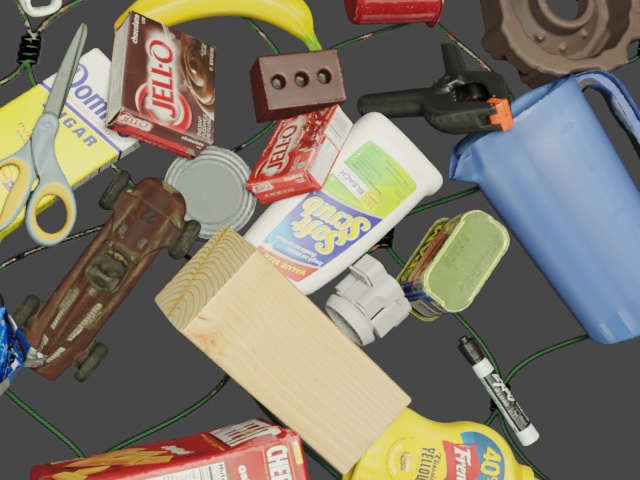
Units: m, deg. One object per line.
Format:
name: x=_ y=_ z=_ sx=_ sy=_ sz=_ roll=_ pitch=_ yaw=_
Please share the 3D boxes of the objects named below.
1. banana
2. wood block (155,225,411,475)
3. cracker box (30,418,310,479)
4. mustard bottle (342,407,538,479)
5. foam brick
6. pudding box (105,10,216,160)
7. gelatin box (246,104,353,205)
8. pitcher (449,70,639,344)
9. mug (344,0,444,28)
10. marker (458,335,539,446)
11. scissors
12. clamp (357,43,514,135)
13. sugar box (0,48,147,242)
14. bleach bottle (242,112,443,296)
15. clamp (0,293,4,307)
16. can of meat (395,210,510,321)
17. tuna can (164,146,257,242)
banana: x=-0.091 y=-0.215 z=0.996 sx=0.197 sy=0.037 sz=0.069 roll=3 pitch=73 yaw=-11
wood block: x=-0.031 y=0.095 z=0.910 sx=0.091 sy=0.090 sz=0.206 roll=-47 pitch=116 yaw=-5
cracker box: x=-0.128 y=0.203 z=0.875 sx=0.213 sy=0.164 sz=0.072 roll=-11 pitch=88 yaw=-14
mustard bottle: x=0.121 y=0.213 z=0.987 sx=0.191 sy=0.058 sz=0.096 roll=15 pitch=82 yaw=-11
foam brick: x=-0.022 y=-0.145 z=0.999 sx=0.078 sy=0.051 sz=0.053 roll=-10 pitch=85 yaw=-14
pudding box: x=-0.140 y=-0.137 z=0.946 sx=0.089 sy=0.039 sz=0.113 roll=20 pitch=52 yaw=-32
gelatin box: x=-0.019 y=-0.078 z=0.965 sx=0.030 sy=0.073 sz=0.089 roll=50 pitch=48 yaw=-31
pitcher: x=0.251 y=-0.032 z=1.012 sx=0.243 sy=0.149 sz=0.144 roll=55 pitch=36 yaw=-6
mug: x=0.066 y=-0.257 z=1.022 sx=0.081 sy=0.093 sz=0.117 roll=-4 pitch=53 yaw=-9
marker: x=0.170 y=0.144 z=1.027 sx=0.020 sy=0.020 sz=0.121 roll=-34 pitch=92 yaw=-15
scissors: x=-0.222 y=-0.081 z=0.917 sx=0.096 sy=0.016 sz=0.201 roll=36 pitch=76 yaw=-12
clamp: x=0.110 y=-0.129 z=0.984 sx=0.120 sy=0.172 sz=0.039 roll=-35 pitch=120 yaw=-4
sugar box: x=-0.241 y=-0.085 z=0.944 sx=0.176 sy=0.048 sz=0.093 roll=-38 pitch=93 yaw=-13
bleach bottle: x=-0.006 y=0.001 z=0.982 sx=0.102 sy=0.068 sz=0.250 roll=45 pitch=79 yaw=-8
clamp: x=-0.351 y=0.130 z=0.897 sx=0.164 sy=0.036 sz=0.210 roll=0 pitch=80 yaw=-12
can of meat: x=0.123 y=0.024 z=0.997 sx=0.057 sy=0.084 sz=0.102 roll=37 pitch=77 yaw=-6
tuna can: x=-0.102 y=-0.041 z=0.977 sx=0.086 sy=0.034 sz=0.086 roll=2 pitch=83 yaw=-13
